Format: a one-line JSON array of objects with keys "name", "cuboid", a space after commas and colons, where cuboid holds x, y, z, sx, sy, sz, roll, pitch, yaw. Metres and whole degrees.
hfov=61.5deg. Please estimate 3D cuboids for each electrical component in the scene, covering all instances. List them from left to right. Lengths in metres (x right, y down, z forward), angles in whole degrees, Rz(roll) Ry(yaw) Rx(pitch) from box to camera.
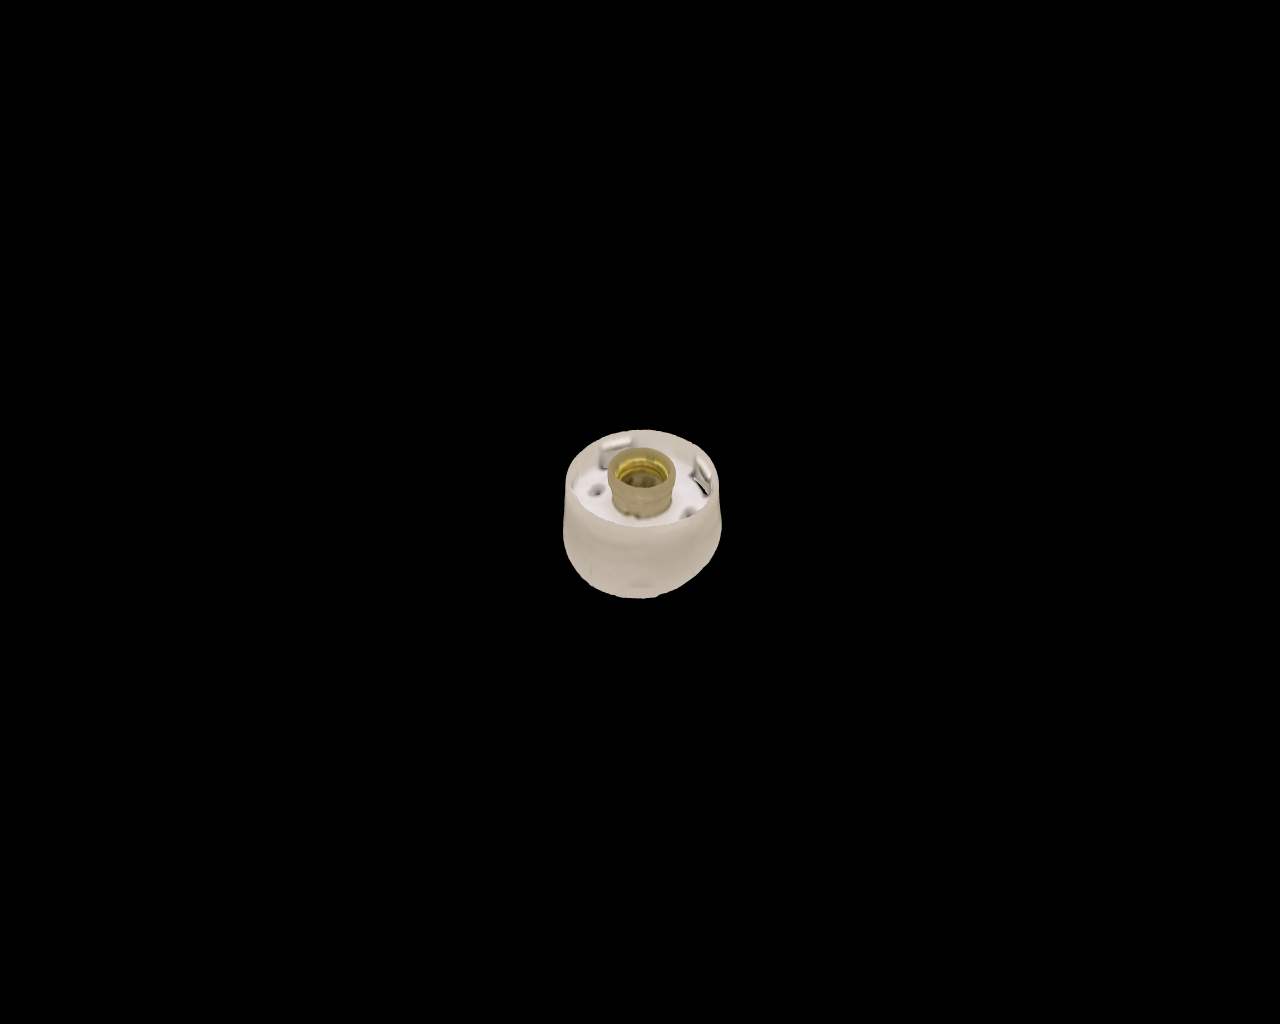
[{"name": "electrical component", "cuboid": [0.001, -0.003, 0.650, 0.099, 0.064, 0.099, 0, 43, 0]}]
